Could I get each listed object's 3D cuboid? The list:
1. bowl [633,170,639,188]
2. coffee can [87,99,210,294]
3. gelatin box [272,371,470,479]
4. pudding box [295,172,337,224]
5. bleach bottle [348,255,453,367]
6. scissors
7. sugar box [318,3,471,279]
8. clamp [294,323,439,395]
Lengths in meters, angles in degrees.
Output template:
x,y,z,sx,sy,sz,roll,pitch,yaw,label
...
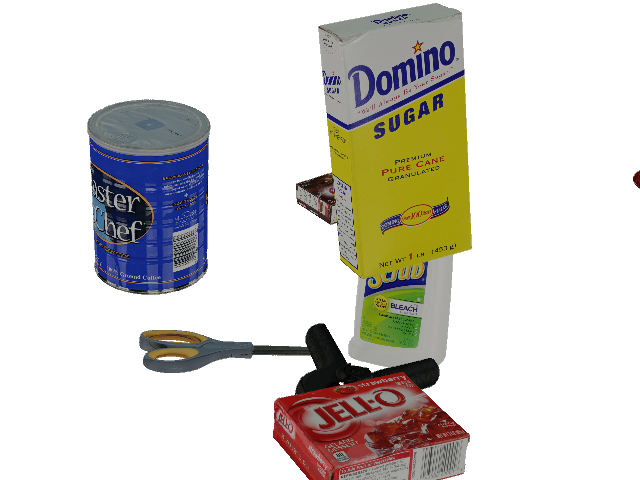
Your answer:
x,y,z,sx,sy,sz,roll,pitch,yaw,label
0.378,-0.029,1.013,0.162,0.055,0.162,0,19,0,bowl
-0.148,-0.039,0.931,0.103,0.140,0.103,3,30,-2,coffee can
0.027,0.110,0.603,0.089,0.030,0.073,-7,26,-26,gelatin box
0.033,-0.070,1.621,0.113,0.039,0.090,-22,35,-30,pudding box
0.083,0.001,1.070,0.103,0.251,0.068,9,18,26,bleach bottle
-0.089,0.116,1.070,0.202,0.016,0.096,6,17,9,scissors
0.055,-0.069,0.746,0.093,0.176,0.048,-15,28,-18,sugar box
0.018,0.116,0.873,0.120,0.039,0.171,14,18,21,clamp
